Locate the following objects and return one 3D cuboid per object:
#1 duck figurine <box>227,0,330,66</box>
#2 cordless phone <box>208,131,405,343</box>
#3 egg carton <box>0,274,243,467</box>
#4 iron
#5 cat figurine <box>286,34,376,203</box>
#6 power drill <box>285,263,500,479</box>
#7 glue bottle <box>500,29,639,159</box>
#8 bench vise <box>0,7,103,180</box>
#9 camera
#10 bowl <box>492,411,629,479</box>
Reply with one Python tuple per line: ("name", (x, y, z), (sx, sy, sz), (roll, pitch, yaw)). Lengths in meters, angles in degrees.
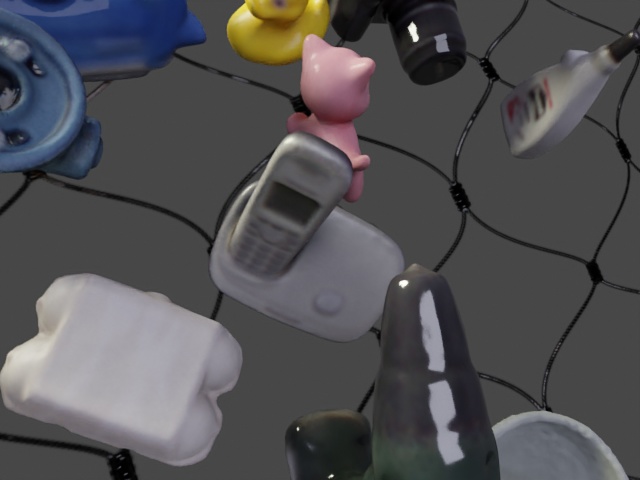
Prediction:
("duck figurine", (-0.032, -0.221, 0.543), (0.105, 0.086, 0.077), (-22, 79, -25))
("cordless phone", (0.004, 0.002, 0.420), (0.148, 0.184, 0.094), (23, 65, -10))
("egg carton", (-0.134, 0.089, 0.405), (0.150, 0.069, 0.107), (23, 65, -11))
("iron", (-0.218, -0.206, 0.441), (0.259, 0.141, 0.118), (-14, 76, -23))
("cat figurine", (0.016, -0.109, 0.502), (0.067, 0.117, 0.128), (-8, 74, -21))
("power drill", (0.042, 0.151, 0.366), (0.076, 0.208, 0.229), (-4, 72, -20))
("glue bottle", (0.246, -0.150, 0.567), (0.037, 0.173, 0.078), (-4, 72, -20))
("bench vise", (-0.247, -0.102, 0.350), (0.208, 0.219, 0.121), (-9, 74, -22))
("camera", (0.093, -0.237, 0.585), (0.143, 0.100, 0.137), (-8, 74, -22))
("bowl", (0.165, 0.225, 0.458), (0.168, 0.074, 0.167), (7, 69, -17))
